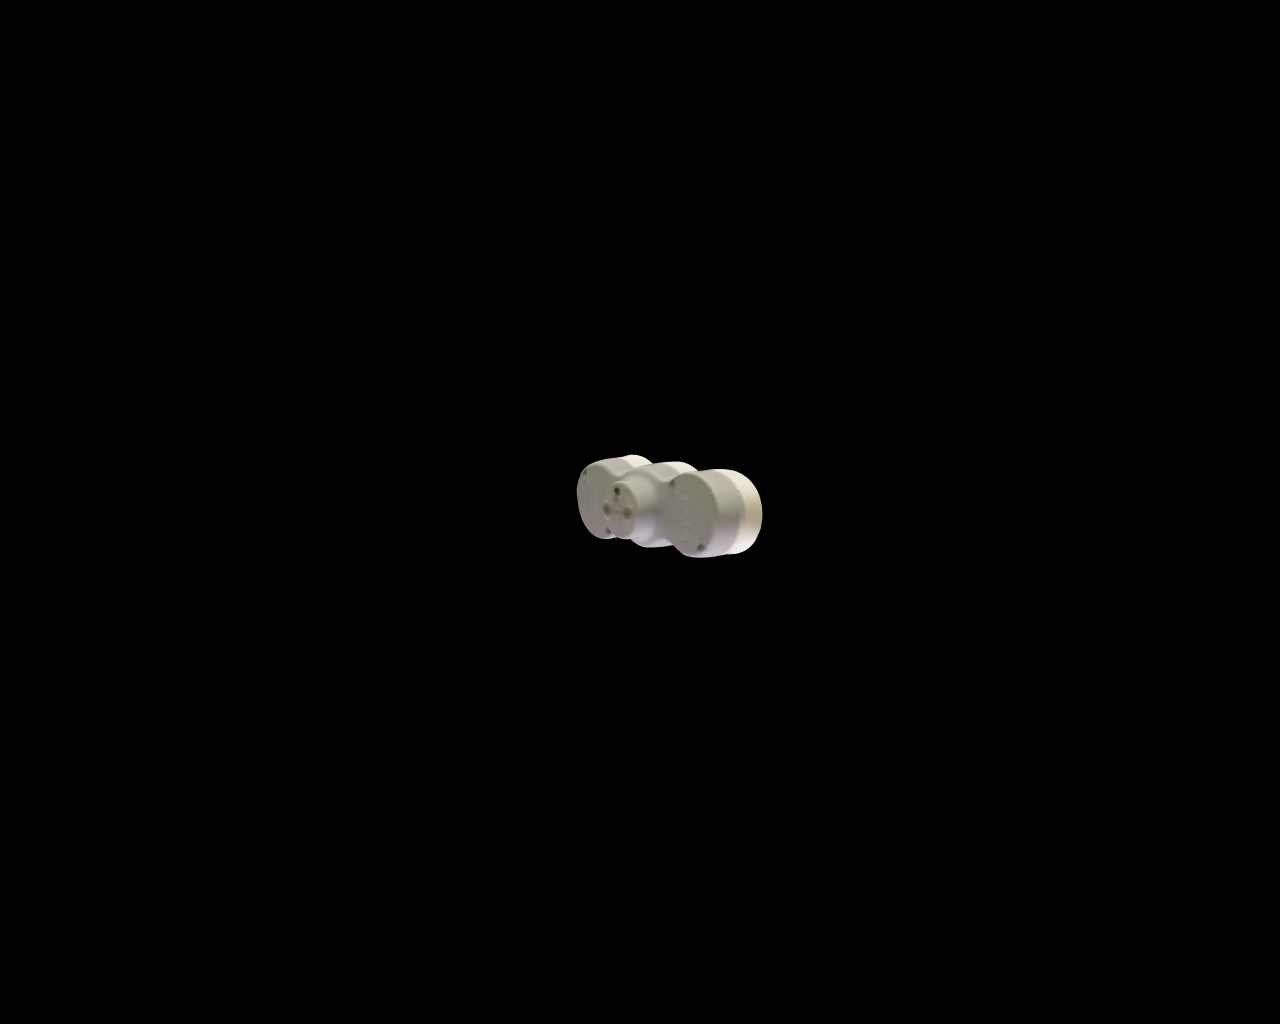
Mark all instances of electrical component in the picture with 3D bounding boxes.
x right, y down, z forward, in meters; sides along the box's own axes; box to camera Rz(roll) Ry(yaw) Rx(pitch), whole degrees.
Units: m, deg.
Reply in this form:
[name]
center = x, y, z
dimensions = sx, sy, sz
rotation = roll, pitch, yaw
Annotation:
[electrical component]
center = 0.001, -0.003, 0.650
dimensions = 0.074, 0.052, 0.138
rotation = -7, 12, -39
